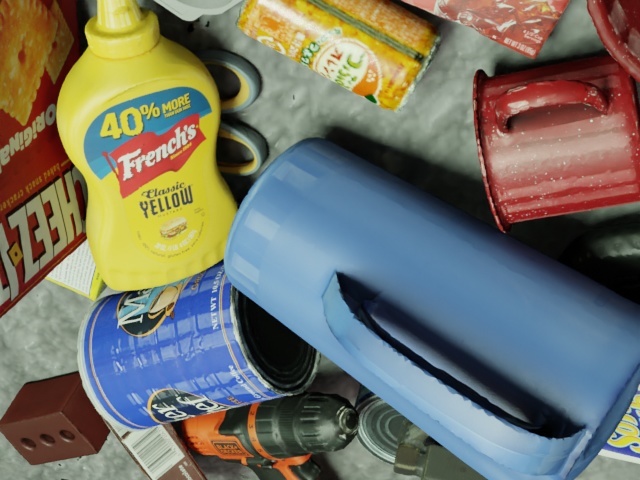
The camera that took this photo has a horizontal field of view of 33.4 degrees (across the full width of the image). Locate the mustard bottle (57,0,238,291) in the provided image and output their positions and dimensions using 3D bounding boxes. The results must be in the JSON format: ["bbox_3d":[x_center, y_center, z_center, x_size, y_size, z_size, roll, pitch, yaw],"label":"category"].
[{"bbox_3d":[-0.105,-0.063,0.639,0.096,0.058,0.191,-19,130,-16],"label":"mustard bottle"}]

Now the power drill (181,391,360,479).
[{"bbox_3d":[0.000,0.185,0.820,0.185,0.057,0.187,-10,124,49],"label":"power drill"}]

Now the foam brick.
[{"bbox_3d":[-0.217,0.149,0.893,0.078,0.051,0.053,-16,121,29],"label":"foam brick"}]

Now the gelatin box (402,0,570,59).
[{"bbox_3d":[0.091,-0.147,0.561,0.089,0.030,0.073,24,131,-1],"label":"gelatin box"}]

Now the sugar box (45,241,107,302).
[{"bbox_3d":[-0.220,-0.033,0.753,0.176,0.048,0.093,27,130,2],"label":"sugar box"}]

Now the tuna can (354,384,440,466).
[{"bbox_3d":[0.067,0.131,0.791,0.086,0.033,0.086,10,130,11],"label":"tuna can"}]

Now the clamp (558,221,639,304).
[{"bbox_3d":[0.209,0.007,0.624,0.210,0.036,0.164,-19,135,37],"label":"clamp"}]

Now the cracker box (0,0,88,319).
[{"bbox_3d":[-0.194,-0.074,0.602,0.072,0.164,0.214,5,115,14],"label":"cracker box"}]

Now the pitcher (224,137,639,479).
[{"bbox_3d":[0.062,0.042,0.615,0.243,0.145,0.149,32,157,18],"label":"pitcher"}]

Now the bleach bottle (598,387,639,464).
[{"bbox_3d":[0.200,0.108,0.709,0.251,0.068,0.102,3,128,20],"label":"bleach bottle"}]

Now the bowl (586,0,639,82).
[{"bbox_3d":[0.209,-0.142,0.507,0.162,0.055,0.162,10,130,11],"label":"bowl"}]

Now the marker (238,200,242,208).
[{"bbox_3d":[-0.005,0.001,0.721,0.121,0.020,0.020,21,131,2],"label":"marker"}]

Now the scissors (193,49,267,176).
[{"bbox_3d":[-0.123,-0.103,0.681,0.201,0.016,0.096,25,130,-2],"label":"scissors"}]

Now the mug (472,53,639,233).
[{"bbox_3d":[0.129,-0.059,0.572,0.082,0.093,0.117,-9,160,19],"label":"mug"}]

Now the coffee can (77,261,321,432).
[{"bbox_3d":[-0.085,0.072,0.751,0.141,0.102,0.102,-17,120,30],"label":"coffee can"}]

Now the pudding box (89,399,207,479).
[{"bbox_3d":[-0.131,0.172,0.860,0.090,0.039,0.113,25,147,58],"label":"pudding box"}]
